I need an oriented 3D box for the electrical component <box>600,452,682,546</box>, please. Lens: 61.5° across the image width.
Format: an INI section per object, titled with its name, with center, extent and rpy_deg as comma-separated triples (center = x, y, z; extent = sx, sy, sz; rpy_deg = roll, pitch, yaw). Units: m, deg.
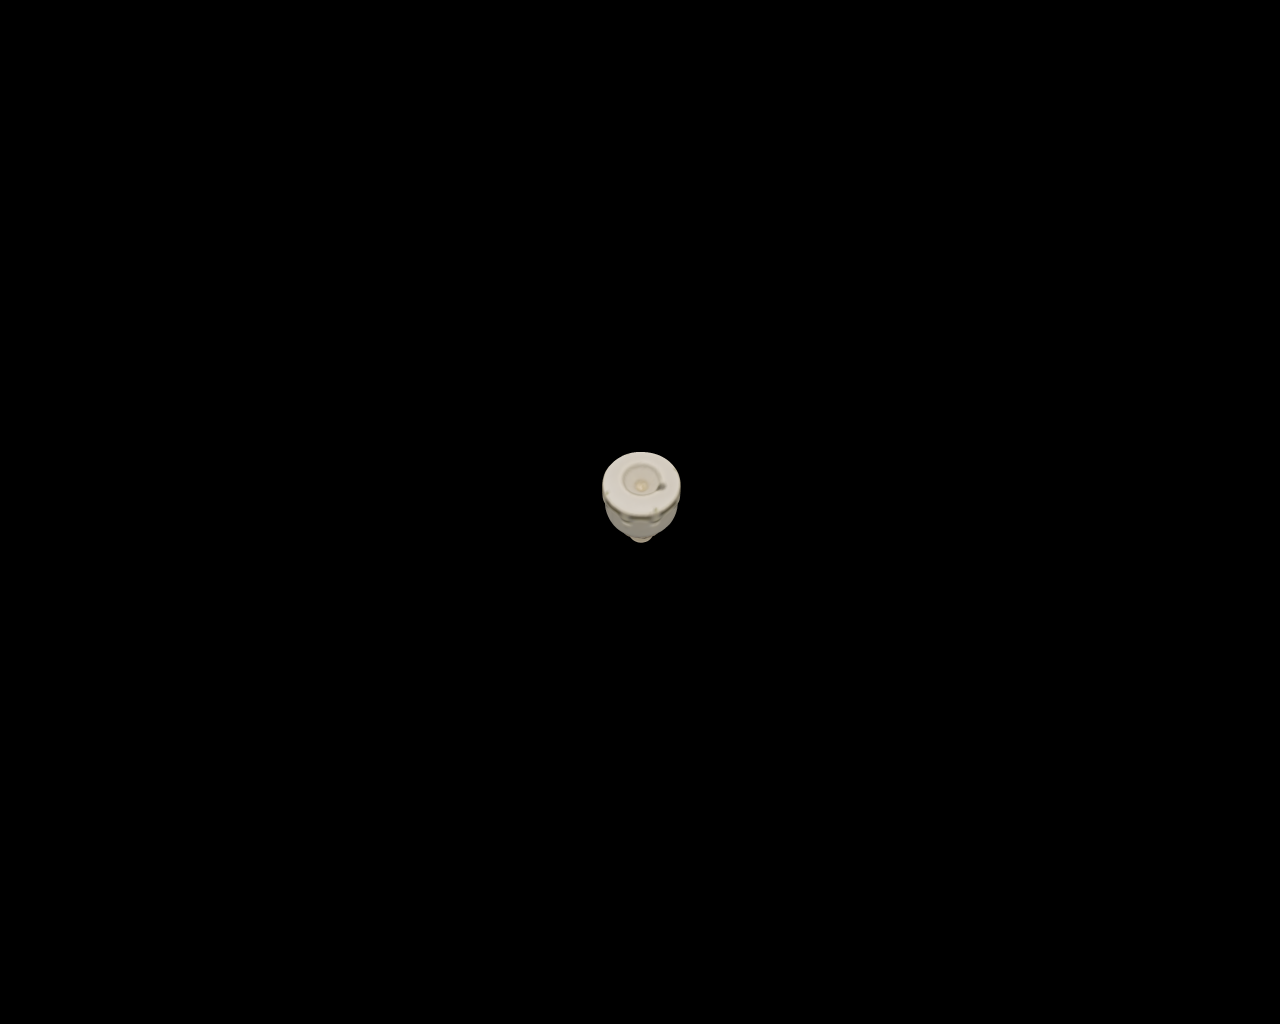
[electrical component]
center = 0.001, -0.003, 0.650
extent = 0.048, 0.048, 0.062
rpy_deg = 0, -34, 0
